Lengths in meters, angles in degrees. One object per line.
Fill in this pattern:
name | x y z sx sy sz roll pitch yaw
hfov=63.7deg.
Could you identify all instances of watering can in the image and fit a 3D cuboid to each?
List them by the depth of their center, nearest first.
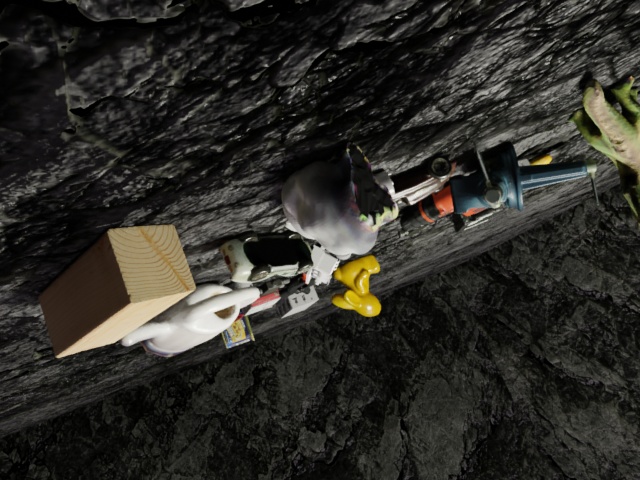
watering can | -0.270 0.157 0.985 0.221 0.105 0.350 -31 170 35

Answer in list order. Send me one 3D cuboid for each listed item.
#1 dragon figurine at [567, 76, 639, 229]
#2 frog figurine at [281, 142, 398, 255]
dragon figurine | 0.516 -0.131 0.861 0.121 0.244 0.412 -26 170 35
frog figurine | 0.002 -0.033 0.651 0.158 0.125 0.136 -21 138 38
